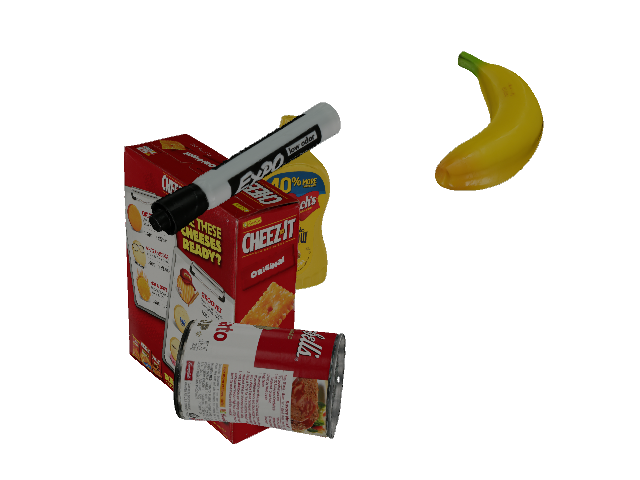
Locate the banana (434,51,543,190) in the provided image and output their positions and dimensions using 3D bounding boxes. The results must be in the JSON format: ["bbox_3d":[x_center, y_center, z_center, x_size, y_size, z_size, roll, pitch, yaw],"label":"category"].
[{"bbox_3d":[0.123,-0.079,0.755,0.069,0.037,0.197,9,32,7],"label":"banana"}]

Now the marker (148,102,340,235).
[{"bbox_3d":[-0.037,-0.037,0.541,0.120,0.020,0.020,-34,20,-32],"label":"marker"}]

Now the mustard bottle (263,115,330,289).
[{"bbox_3d":[-0.037,-0.042,1.176,0.096,0.192,0.058,-4,19,-20],"label":"mustard bottle"}]

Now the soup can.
[{"bbox_3d":[-0.038,0.090,0.697,0.102,0.068,0.068,5,1,7],"label":"soup can"}]

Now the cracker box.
[{"bbox_3d":[-0.094,0.038,0.904,0.071,0.214,0.164,-19,36,-36],"label":"cracker box"}]
